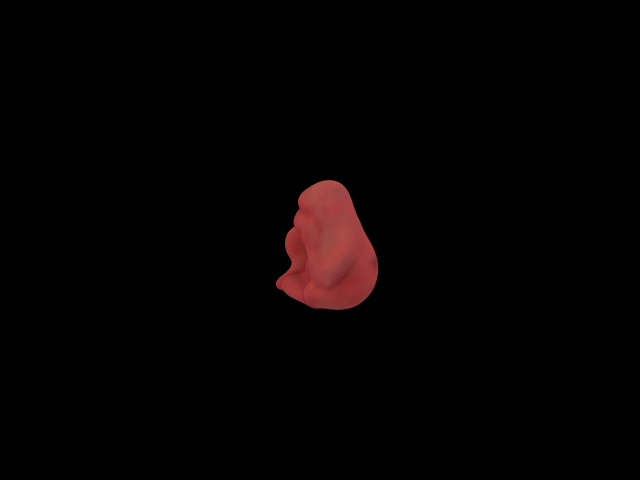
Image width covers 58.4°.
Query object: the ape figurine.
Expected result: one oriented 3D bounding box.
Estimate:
[{"bbox_3d":[0.004,0.001,0.400,0.076,0.092,0.078,1,28,3],"label":"ape figurine"}]
